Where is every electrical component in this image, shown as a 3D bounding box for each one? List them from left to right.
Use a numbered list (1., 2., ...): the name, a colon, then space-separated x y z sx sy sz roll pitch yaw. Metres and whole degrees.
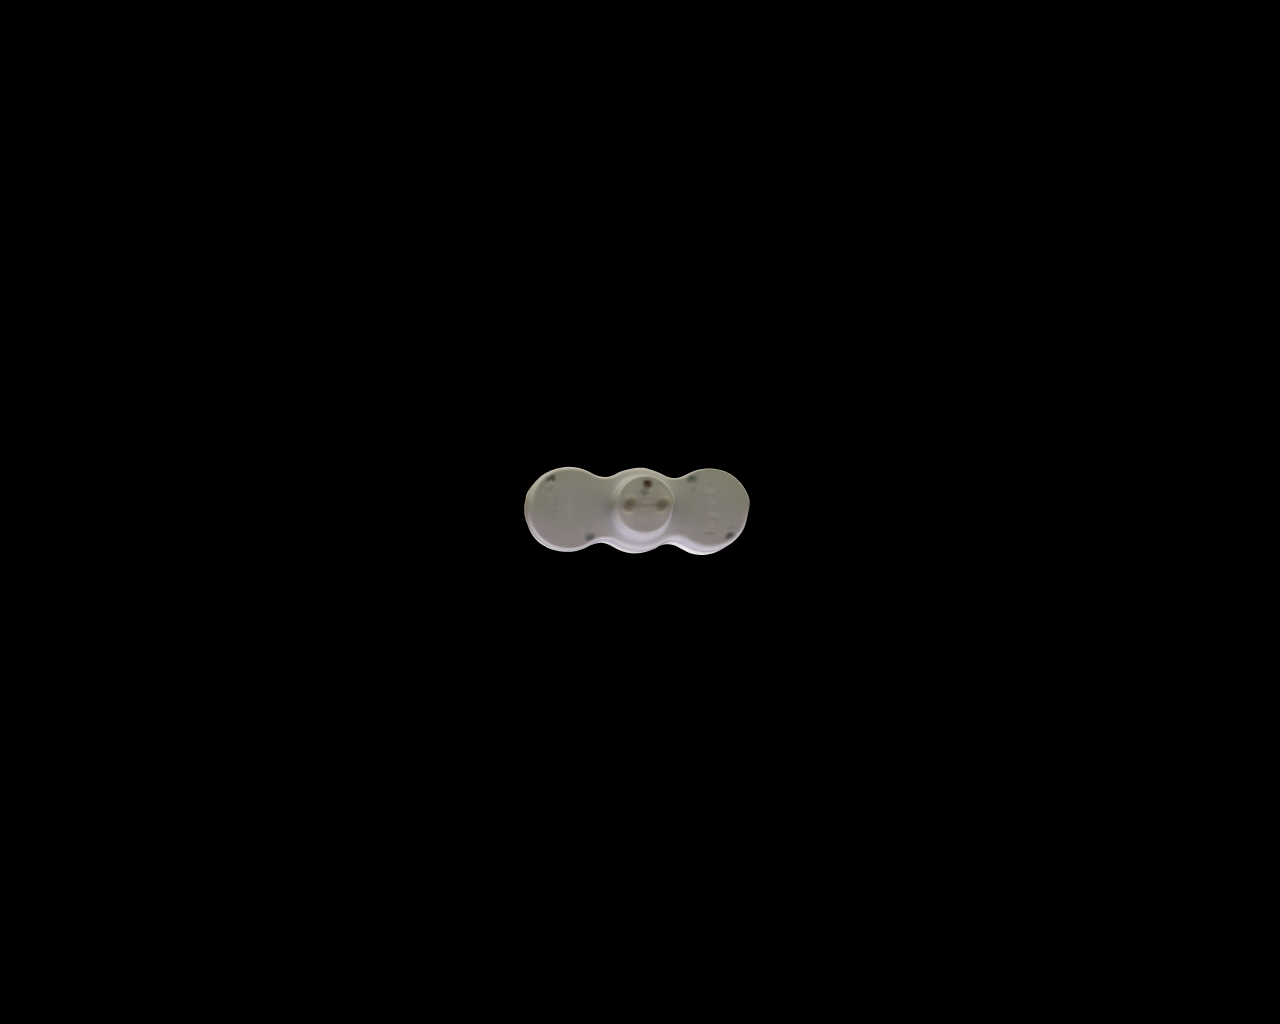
1. electrical component: 0.001 -0.003 0.650 0.138 0.052 0.073 1 -7 -9
